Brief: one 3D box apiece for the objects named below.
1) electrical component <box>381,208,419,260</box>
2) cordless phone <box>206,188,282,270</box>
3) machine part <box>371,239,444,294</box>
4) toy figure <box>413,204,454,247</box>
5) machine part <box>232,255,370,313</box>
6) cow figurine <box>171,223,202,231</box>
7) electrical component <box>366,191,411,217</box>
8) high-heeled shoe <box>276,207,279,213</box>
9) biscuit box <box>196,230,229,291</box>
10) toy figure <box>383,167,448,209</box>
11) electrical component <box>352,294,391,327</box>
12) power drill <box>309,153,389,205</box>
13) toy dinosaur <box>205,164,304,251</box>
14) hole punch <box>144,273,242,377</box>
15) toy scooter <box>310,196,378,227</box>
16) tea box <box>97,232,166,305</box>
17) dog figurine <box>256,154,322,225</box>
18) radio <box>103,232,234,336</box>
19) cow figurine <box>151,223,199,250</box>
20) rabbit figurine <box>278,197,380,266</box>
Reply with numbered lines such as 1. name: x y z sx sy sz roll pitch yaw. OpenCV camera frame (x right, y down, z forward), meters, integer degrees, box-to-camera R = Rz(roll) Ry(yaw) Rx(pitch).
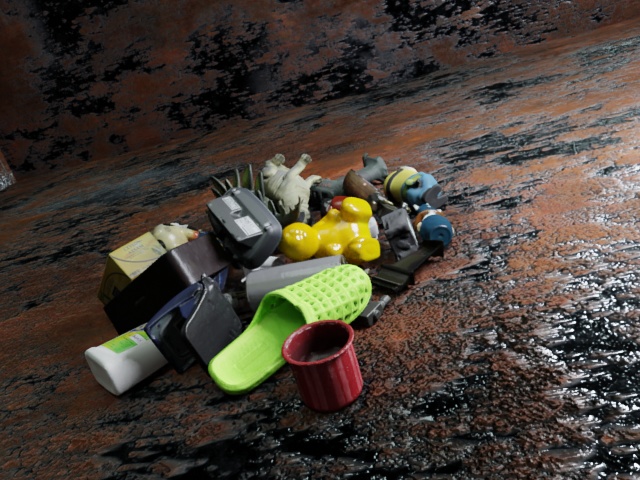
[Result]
1. electrical component: 0.149 -0.018 0.998 0.048 0.074 0.119 -24 25 11
2. cordless phone: -0.141 0.011 0.976 0.089 0.184 0.147 -26 56 -29
3. machine part: 0.151 0.043 0.906 0.139 0.039 0.084 -32 18 -25
4. toy figure: 0.210 -0.030 1.015 0.058 0.064 0.154 -51 11 14
5. machine part: -0.036 0.076 0.912 0.243 0.079 0.079 -10 23 14
6. cow figurine: -0.356 0.020 1.285 0.098 0.068 0.167 2 29 26
7. electrical component: 0.141 -0.070 1.121 0.102 0.045 0.078 20 22 -29
8. high-heeled shoe: -0.168 -0.105 1.431 0.145 0.086 0.249 -26 28 -29
9. biscuit box: -0.233 0.041 1.128 0.063 0.059 0.203 9 17 -18
10. toy figure: 0.204 -0.112 1.183 0.089 0.082 0.180 -18 25 -11
11. electrical component: 0.065 0.112 0.829 0.063 0.021 0.094 6 31 42
12. power drill: 0.057 -0.154 1.387 0.207 0.085 0.232 -22 24 -23
13. toy dinosaur: -0.146 -0.053 1.135 0.105 0.198 0.472 -33 25 -28
14. hole punch: -0.189 0.136 0.818 0.092 0.142 0.116 -8 35 29
15. toy scooter: 0.060 -0.042 1.128 0.135 0.075 0.184 -4 24 14
16. tea box: -0.366 0.071 1.049 0.098 0.068 0.169 -37 -9 -44
17. dog figurine: -0.093 -0.095 1.267 0.172 0.121 0.190 -8 50 34
18. radio: -0.264 0.079 0.938 0.229 0.073 0.131 -33 -1 34
19. cow figurine: -0.350 0.032 1.153 0.195 0.127 0.085 -45 27 48
20. rabbit figurine: -0.002 -0.003 0.976 0.173 0.122 0.162 -5 -9 -31
